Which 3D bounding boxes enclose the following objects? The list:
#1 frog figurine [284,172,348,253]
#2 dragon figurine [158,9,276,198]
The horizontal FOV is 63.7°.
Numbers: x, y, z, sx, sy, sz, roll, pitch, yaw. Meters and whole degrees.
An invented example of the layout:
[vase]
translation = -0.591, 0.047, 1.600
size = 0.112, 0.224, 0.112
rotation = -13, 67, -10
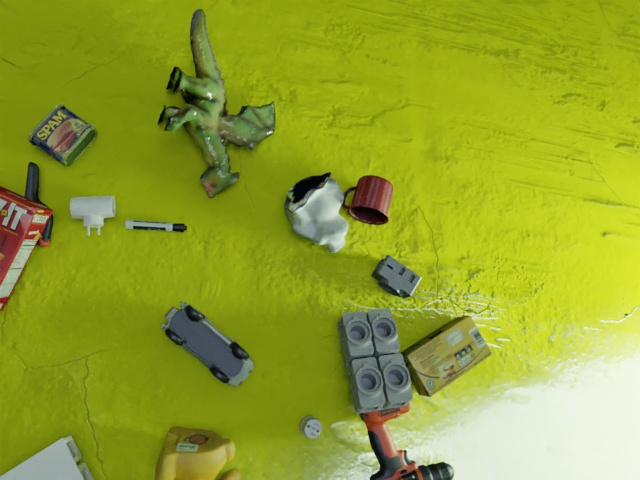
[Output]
[frog figurine]
translation = 0.003, -0.056, 1.107
size = 0.139, 0.123, 0.157
rotation = -53, 126, -25
[dragon figurine]
translation = -0.211, -0.295, 1.131
size = 0.241, 0.121, 0.415
rotation = 18, 74, -24
